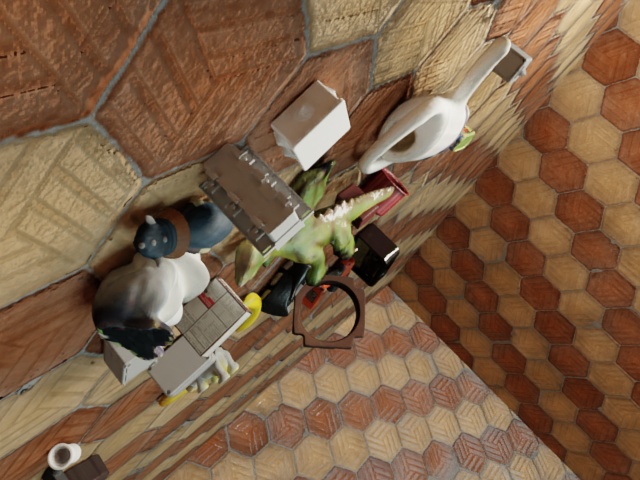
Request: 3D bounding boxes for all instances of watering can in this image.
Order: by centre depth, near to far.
[{"bbox_3d":[0.217,-0.230,0.945,0.343,0.104,0.226,-37,172,31],"label":"watering can"}]

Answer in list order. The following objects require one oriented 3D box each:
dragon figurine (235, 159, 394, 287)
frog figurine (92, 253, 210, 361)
[{"bbox_3d":[0.003,-0.047,0.932,0.415,0.123,0.237,-41,158,-22],"label":"dragon figurine"},{"bbox_3d":[-0.208,0.056,0.651,0.134,0.123,0.163,103,-2,-51],"label":"frog figurine"}]
